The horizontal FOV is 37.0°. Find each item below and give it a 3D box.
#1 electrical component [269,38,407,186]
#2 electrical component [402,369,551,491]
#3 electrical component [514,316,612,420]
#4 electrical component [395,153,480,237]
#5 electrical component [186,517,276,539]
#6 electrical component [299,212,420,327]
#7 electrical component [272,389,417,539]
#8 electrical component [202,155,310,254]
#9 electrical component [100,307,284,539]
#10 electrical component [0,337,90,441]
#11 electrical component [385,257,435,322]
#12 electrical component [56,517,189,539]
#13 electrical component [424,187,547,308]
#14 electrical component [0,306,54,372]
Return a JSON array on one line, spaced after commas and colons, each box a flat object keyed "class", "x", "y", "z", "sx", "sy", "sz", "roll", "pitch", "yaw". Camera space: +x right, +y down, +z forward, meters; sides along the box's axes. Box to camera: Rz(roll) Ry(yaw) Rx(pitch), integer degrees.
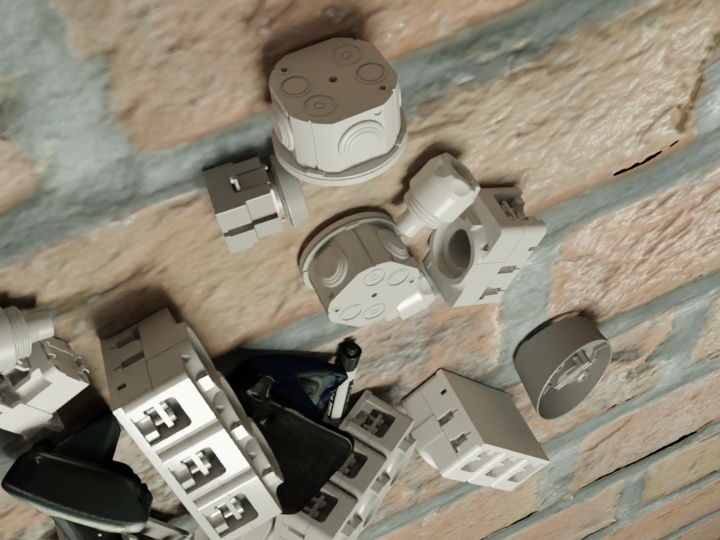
[{"class": "electrical component", "x": -0.013, "y": -0.092, "z": 0.625, "sx": 0.080, "sy": 0.080, "sz": 0.051, "roll": -22, "pitch": 142, "yaw": -12}, {"class": "electrical component", "x": 0.114, "y": 0.165, "z": 1.076, "sx": 0.062, "sy": 0.089, "sz": 0.150, "roll": -41, "pitch": 147, "yaw": 17}, {"class": "electrical component", "x": 0.205, "y": 0.095, "z": 1.075, "sx": 0.099, "sy": 0.064, "sz": 0.099, "roll": -21, "pitch": 147, "yaw": -14}, {"class": "electrical component", "x": 0.052, "y": -0.050, "z": 0.769, "sx": 0.043, "sy": 0.043, "sz": 0.062, "roll": 14, "pitch": 128, "yaw": -48}, {"class": "electrical component", "x": -0.109, "y": 0.227, "z": 0.982, "sx": 0.121, "sy": 0.063, "sz": 0.079, "roll": -62, "pitch": 168, "yaw": 26}, {"class": "electrical component", "x": 0.000, "y": 0.000, "z": 0.790, "sx": 0.080, "sy": 0.051, "sz": 0.080, "roll": -21, "pitch": 147, "yaw": -14}, {"class": "electrical component", "x": -0.012, "y": 0.198, "z": 0.979, "sx": 0.150, "sy": 0.062, "sz": 0.089, "roll": -51, "pitch": 163, "yaw": -37}, {"class": "electrical component", "x": -0.064, "y": -0.045, "z": 0.682, "sx": 0.055, "sy": 0.048, "sz": 0.066, "roll": -19, "pitch": 147, "yaw": -4}, {"class": "electrical component", "x": -0.116, "y": 0.111, "z": 0.767, "sx": 0.062, "sy": 0.089, "sz": 0.150, "roll": -29, "pitch": 124, "yaw": -2}, {"class": "electrical component", "x": -0.222, "y": 0.076, "z": 0.723, "sx": 0.064, "sy": 0.042, "sz": 0.081, "roll": -37, "pitch": 153, "yaw": 4}, {"class": "electrical component", "x": 0.025, "y": 0.020, "z": 0.846, "sx": 0.062, "sy": 0.043, "sz": 0.043, "roll": -29, "pitch": 148, "yaw": 1}, {"class": "electrical component", "x": -0.212, "y": 0.258, "z": 0.971, "sx": 0.079, "sy": 0.063, "sz": 0.121, "roll": -33, "pitch": 148, "yaw": 6}, {"class": "electrical component", "x": 0.093, "y": -0.017, "z": 0.841, "sx": 0.056, "sy": 0.050, "sz": 0.089, "roll": -5, "pitch": 140, "yaw": -35}, {"class": "electrical component", "x": -0.225, "y": 0.042, "z": 0.676, "sx": 0.062, "sy": 0.048, "sz": 0.048, "roll": -16, "pitch": 147, "yaw": -34}]
